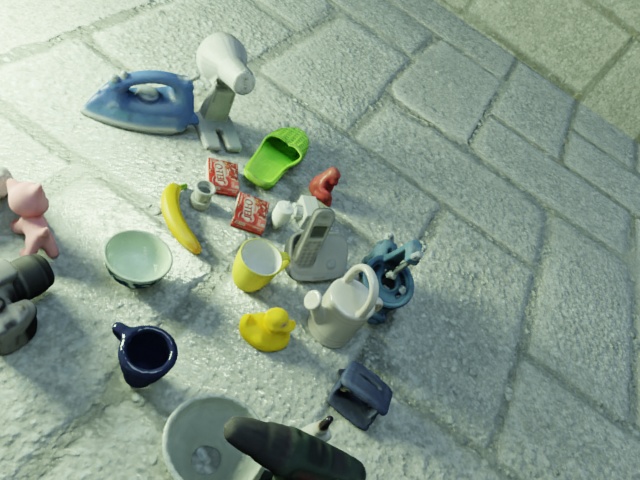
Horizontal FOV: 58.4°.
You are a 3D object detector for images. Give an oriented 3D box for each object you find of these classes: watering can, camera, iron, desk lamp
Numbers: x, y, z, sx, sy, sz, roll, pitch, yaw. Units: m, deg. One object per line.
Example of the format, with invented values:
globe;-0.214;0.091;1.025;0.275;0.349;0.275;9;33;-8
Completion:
watering can;0.051;0.126;1.120;0.173;0.194;0.100;-21;65;-41
camera;-0.486;0.081;0.905;0.143;0.100;0.137;44;44;10
iron;-0.397;-0.330;1.295;0.259;0.141;0.118;-4;55;-33
desk lamp;-0.225;-0.355;1.367;0.118;0.213;0.203;-4;55;-33

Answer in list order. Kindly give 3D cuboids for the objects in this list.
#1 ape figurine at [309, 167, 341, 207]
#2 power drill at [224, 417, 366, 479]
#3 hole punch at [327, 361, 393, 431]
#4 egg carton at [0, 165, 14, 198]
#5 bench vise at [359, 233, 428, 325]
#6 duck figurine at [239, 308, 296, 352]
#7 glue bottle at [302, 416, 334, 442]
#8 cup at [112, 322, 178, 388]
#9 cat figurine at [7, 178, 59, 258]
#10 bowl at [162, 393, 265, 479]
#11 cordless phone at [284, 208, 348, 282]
ape figurine;0.020;-0.141;1.412;0.076;0.092;0.078;39;43;6
power drill;-0.059;0.343;0.849;0.230;0.208;0.075;20;45;-14
hole punch;0.081;0.281;1.075;0.108;0.091;0.101;37;43;3
egg carton;-0.626;-0.101;1.006;0.107;0.069;0.151;42;44;9
bench vise;0.147;0.048;1.227;0.122;0.219;0.207;7;49;-26
duck figurine;-0.095;0.159;1.082;0.105;0.086;0.077;21;44;-13
glue bottle;-0.017;0.321;0.920;0.078;0.173;0.037;-5;55;-34
cup;-0.295;0.191;0.926;0.117;0.095;0.092;38;43;4
cat figurine;-0.499;-0.045;0.998;0.067;0.117;0.127;-16;62;-39
bowl;-0.169;0.330;0.893;0.168;0.074;0.167;17;46;-18
cordless phone;0.011;0.004;1.210;0.148;0.185;0.094;-3;54;-32
